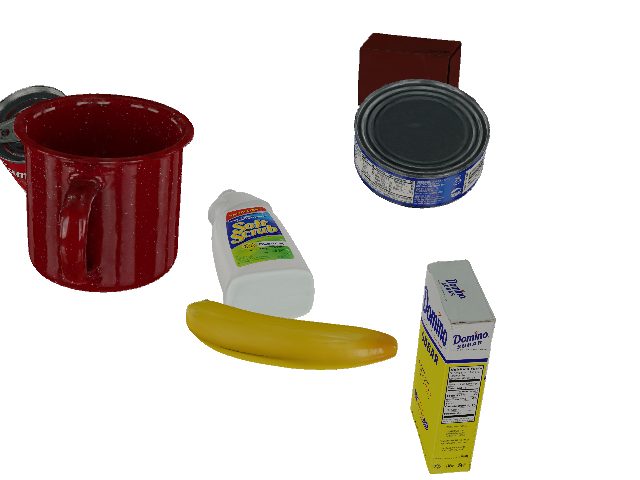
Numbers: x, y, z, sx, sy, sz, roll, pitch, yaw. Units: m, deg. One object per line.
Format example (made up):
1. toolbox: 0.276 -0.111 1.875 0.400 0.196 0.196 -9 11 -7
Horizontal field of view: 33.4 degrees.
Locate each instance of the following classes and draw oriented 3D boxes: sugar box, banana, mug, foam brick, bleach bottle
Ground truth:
1. sugar box: 0.115 0.115 0.960 0.048 0.176 0.093 -5 33 -7
2. banana: -0.038 0.071 0.836 0.198 0.037 0.069 11 27 33
3. mug: -0.117 -0.019 0.566 0.093 0.081 0.117 5 28 -3
4. foam brick: 0.074 -0.139 0.890 0.078 0.051 0.053 9 27 15
5. bleach bottle: -0.087 0.006 1.233 0.102 0.068 0.251 -7 29 -15

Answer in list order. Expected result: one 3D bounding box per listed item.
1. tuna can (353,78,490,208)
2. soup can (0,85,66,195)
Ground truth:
1. tuna can: 0.064 -0.062 0.684 0.086 0.086 0.034 0 -38 -1
2. soup can: -0.207 -0.063 0.829 0.068 0.068 0.102 0 -28 9
